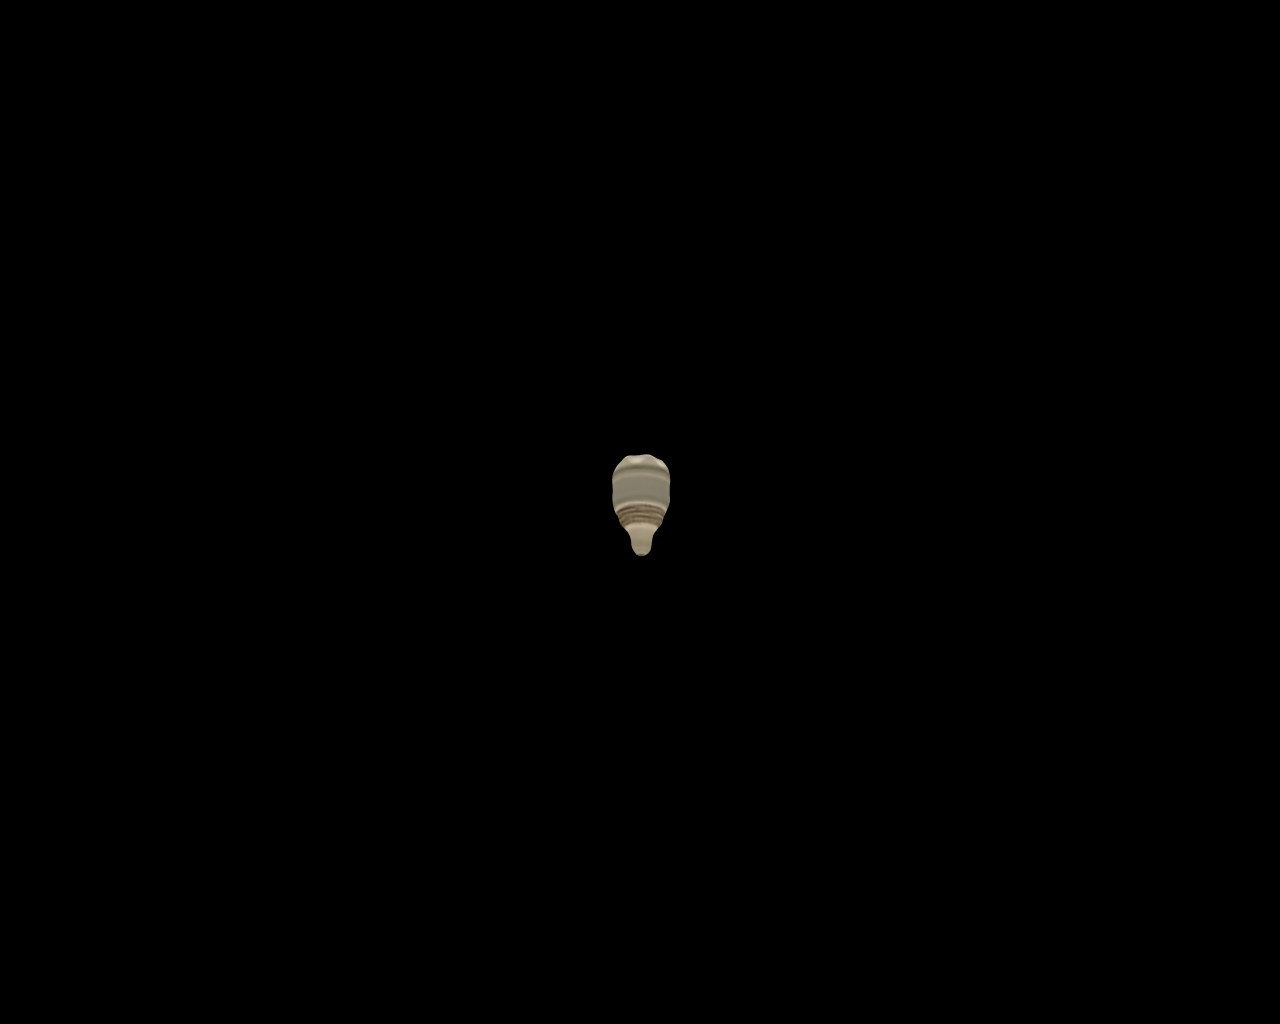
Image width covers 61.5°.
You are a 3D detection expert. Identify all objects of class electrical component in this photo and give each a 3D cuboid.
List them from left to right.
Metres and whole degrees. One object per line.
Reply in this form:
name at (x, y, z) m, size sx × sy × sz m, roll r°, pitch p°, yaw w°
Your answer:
electrical component at (0.001, -0.003, 0.650) m, size 0.035 × 0.061 × 0.035 m, roll 0°, pitch -19°, yaw 0°
